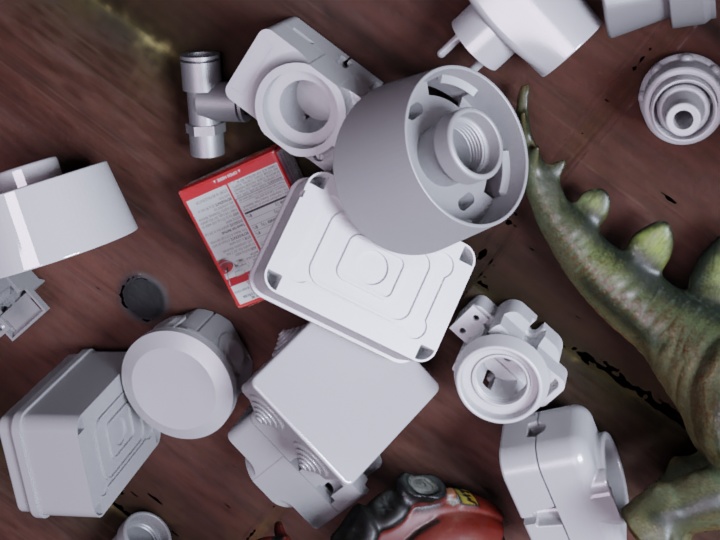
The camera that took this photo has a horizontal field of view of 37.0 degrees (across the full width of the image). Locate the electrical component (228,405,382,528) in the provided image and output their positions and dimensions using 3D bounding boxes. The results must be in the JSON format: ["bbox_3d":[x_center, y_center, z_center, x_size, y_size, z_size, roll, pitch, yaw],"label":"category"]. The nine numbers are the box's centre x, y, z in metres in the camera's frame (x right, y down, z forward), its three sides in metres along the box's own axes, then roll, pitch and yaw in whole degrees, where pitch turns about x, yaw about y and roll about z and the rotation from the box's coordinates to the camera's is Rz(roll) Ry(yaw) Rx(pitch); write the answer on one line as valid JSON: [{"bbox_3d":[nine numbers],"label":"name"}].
[{"bbox_3d":[-0.039,0.123,0.730,0.089,0.050,0.056,47,116,-5],"label":"electrical component"}]

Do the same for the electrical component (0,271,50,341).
[{"bbox_3d":[-0.262,0.013,0.745,0.042,0.063,0.081,-38,97,25],"label":"electrical component"}]

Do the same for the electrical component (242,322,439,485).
[{"bbox_3d":[-0.015,0.075,0.680,0.099,0.100,0.048,48,159,-5],"label":"electrical component"}]

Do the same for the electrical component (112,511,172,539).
[{"bbox_3d":[-0.170,0.211,0.812,0.040,0.040,0.046,42,123,-2],"label":"electrical component"}]

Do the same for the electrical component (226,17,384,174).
[{"bbox_3d":[-0.026,-0.100,0.632,0.089,0.055,0.050,37,117,0],"label":"electrical component"}]

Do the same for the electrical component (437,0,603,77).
[{"bbox_3d":[0.078,-0.137,0.592,0.077,0.044,0.079,47,116,-5],"label":"electrical component"}]

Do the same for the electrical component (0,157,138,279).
[{"bbox_3d":[-0.203,-0.038,0.685,0.108,0.108,0.060,-14,100,21],"label":"electrical component"}]

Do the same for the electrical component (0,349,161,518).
[{"bbox_3d":[-0.189,0.109,0.735,0.057,0.113,0.078,-1,111,14],"label":"electrical component"}]

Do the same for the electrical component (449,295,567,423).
[{"bbox_3d":[0.089,0.058,0.661,0.078,0.057,0.058,42,117,-3],"label":"electrical component"}]

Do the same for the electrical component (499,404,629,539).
[{"bbox_3d":[0.132,0.134,0.674,0.059,0.053,0.095,-15,117,21],"label":"electrical component"}]

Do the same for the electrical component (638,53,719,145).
[{"bbox_3d":[0.173,-0.087,0.573,0.048,0.062,0.048,6,113,15],"label":"electrical component"}]

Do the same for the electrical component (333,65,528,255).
[{"bbox_3d":[0.042,-0.061,0.594,0.064,0.099,0.099,-16,108,51],"label":"electrical component"}]

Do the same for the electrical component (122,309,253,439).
[{"bbox_3d":[-0.116,0.069,0.731,0.080,0.051,0.080,6,113,14],"label":"electrical component"}]

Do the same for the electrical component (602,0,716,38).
[{"bbox_3d":[0.156,-0.148,0.564,0.055,0.045,0.045,-5,110,18],"label":"electrical component"}]

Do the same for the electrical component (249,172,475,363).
[{"bbox_3d":[0.000,0.000,0.636,0.113,0.057,0.078,27,81,-12],"label":"electrical component"}]
